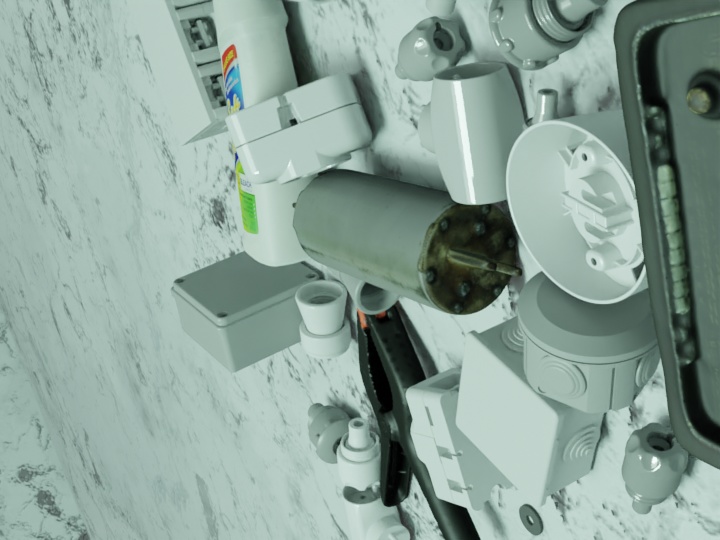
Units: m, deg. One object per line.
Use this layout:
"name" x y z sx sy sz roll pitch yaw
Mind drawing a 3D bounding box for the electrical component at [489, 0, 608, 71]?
"electrical component" 0.101 -0.134 0.556 0.062 0.048 0.048 -17 94 57

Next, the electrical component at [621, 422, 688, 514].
"electrical component" 0.169 0.119 0.627 0.035 0.035 0.061 44 147 39

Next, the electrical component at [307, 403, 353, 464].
"electrical component" -0.029 0.147 1.007 0.062 0.048 0.048 43 145 52

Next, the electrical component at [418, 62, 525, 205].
"electrical component" 0.062 -0.087 0.663 0.079 0.043 0.077 24 130 55

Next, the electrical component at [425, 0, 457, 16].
"electrical component" 0.052 -0.175 0.616 0.043 0.043 0.062 53 151 28

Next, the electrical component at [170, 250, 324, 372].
"electrical component" -0.100 0.032 0.980 0.109 0.109 0.056 31 138 51

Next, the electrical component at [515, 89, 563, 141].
"electrical component" 0.104 -0.071 0.606 0.035 0.035 0.061 36 136 47

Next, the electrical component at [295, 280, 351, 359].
"electrical component" -0.031 0.043 0.931 0.045 0.045 0.055 35 139 48

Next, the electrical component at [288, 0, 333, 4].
"electrical component" -0.049 -0.216 0.773 0.081 0.043 0.043 26 132 53

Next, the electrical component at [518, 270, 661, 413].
"electrical component" 0.127 0.035 0.593 0.080 0.080 0.051 41 148 43

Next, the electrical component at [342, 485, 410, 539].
"electrical component" 0.019 0.239 0.979 0.079 0.043 0.077 32 138 55

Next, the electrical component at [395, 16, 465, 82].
"electrical component" 0.039 -0.135 0.679 0.061 0.035 0.035 -22 90 66

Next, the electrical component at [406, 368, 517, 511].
"electrical component" 0.074 0.122 0.787 0.056 0.050 0.089 -1 109 62

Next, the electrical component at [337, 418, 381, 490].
"electrical component" 0.000 0.162 0.962 0.043 0.043 0.062 35 137 48

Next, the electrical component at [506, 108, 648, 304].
"electrical component" 0.126 -0.034 0.552 0.099 0.064 0.099 163 90 -76

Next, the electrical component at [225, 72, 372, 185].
"electrical component" -0.042 -0.100 0.788 0.054 0.095 0.059 -39 -70 -79

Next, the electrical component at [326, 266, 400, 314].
"electrical component" 0.000 0.000 0.847 0.065 0.044 0.044 45 145 46

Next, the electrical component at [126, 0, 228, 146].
"electrical component" -0.143 -0.196 0.941 0.089 0.062 0.150 -15 96 63

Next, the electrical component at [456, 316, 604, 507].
"electrical component" 0.110 0.088 0.696 0.100 0.048 0.099 44 145 40
